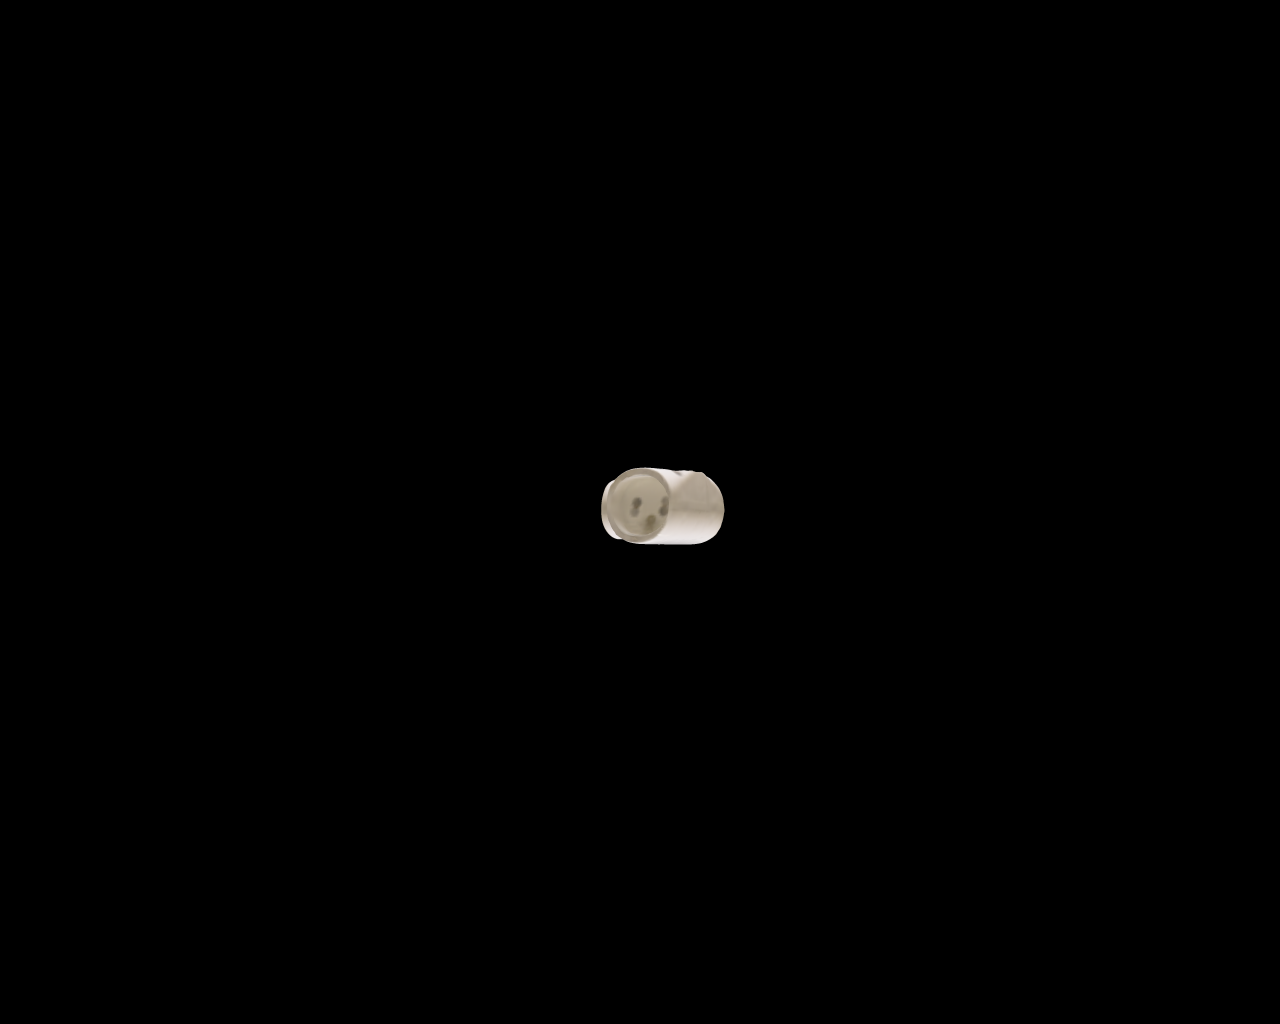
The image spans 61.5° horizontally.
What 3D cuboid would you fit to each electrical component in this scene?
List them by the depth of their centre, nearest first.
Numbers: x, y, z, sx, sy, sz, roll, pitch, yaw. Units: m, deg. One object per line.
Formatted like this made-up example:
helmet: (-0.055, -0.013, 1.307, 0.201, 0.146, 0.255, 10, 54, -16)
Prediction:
electrical component: (0.001, -0.003, 0.650, 0.079, 0.044, 0.077, -1, -2, 28)
